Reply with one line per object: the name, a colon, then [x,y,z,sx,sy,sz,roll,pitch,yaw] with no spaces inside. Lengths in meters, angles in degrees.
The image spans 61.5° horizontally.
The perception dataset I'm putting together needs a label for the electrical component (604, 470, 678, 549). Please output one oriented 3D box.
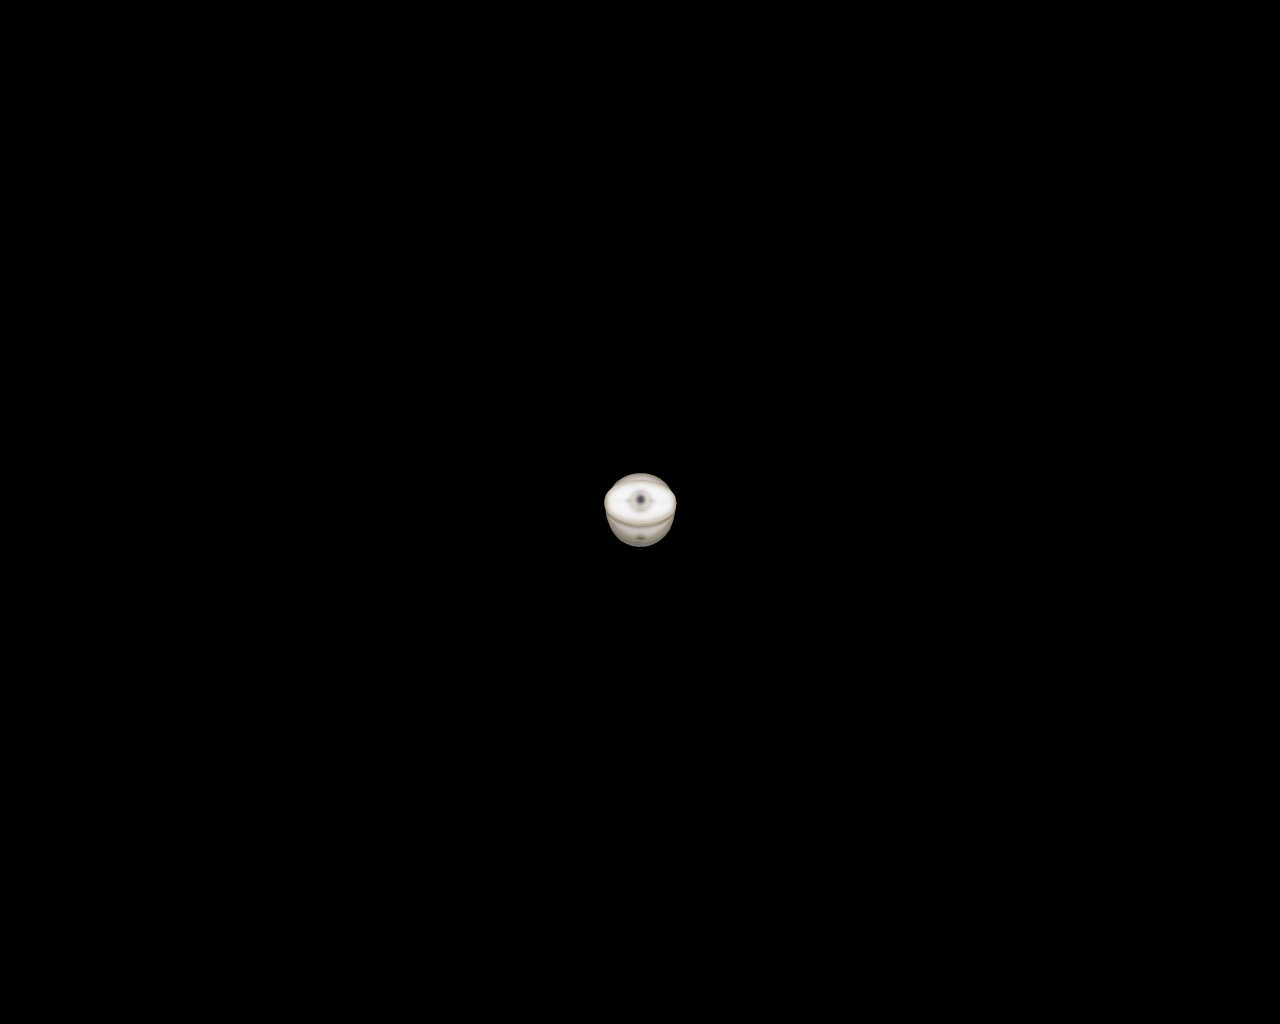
electrical component: [0.001,-0.003,0.650,0.043,0.043,0.081,0,-7,0]
